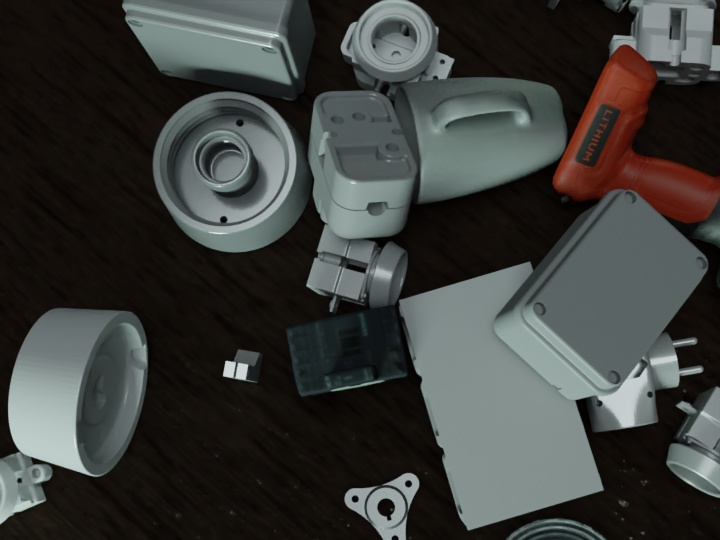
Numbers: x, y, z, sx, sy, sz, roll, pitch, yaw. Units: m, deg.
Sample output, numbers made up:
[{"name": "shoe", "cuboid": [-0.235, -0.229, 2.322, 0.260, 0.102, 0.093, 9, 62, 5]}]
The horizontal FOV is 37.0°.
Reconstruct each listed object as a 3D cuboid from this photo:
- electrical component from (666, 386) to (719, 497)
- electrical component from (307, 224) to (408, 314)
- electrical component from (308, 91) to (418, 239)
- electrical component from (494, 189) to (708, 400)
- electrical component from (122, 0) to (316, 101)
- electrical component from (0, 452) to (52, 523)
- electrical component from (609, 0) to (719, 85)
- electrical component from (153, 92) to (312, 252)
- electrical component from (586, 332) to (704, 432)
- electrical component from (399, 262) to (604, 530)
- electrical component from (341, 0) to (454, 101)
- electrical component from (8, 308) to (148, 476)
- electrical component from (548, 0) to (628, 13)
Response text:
[{"name": "electrical component", "cuboid": [0.231, 0.113, 0.699, 0.066, 0.048, 0.055, 33, 78, 8]}, {"name": "electrical component", "cuboid": [0.000, 0.000, 0.731, 0.055, 0.048, 0.066, 15, 83, 14]}, {"name": "electrical component", "cuboid": [-0.001, -0.068, 0.716, 0.054, 0.059, 0.095, -4, 46, -15]}, {"name": "electrical component", "cuboid": [0.147, 0.015, 0.656, 0.078, 0.057, 0.113, 42, 72, -1]}, {"name": "electrical component", "cuboid": [-0.091, -0.166, 0.729, 0.109, 0.108, 0.056, 12, 81, 6]}, {"name": "electrical component", "cuboid": [-0.247, 0.148, 0.721, 0.066, 0.055, 0.048, -24, 81, 0]}, {"name": "electrical component", "cuboid": [0.212, -0.162, 0.733, 0.078, 0.058, 0.057, 5, 85, 5]}, {"name": "electrical component", "cuboid": [-0.090, -0.070, 0.739, 0.108, 0.060, 0.108, -1, 82, 4]}, {"name": "electrical component", "cuboid": [0.185, 0.062, 0.709, 0.079, 0.043, 0.077, -10, 82, 3]}, {"name": "electrical component", "cuboid": [0.089, 0.082, 0.703, 0.089, 0.061, 0.150, -16, 81, 0]}, {"name": "electrical component", "cuboid": [0.025, -0.152, 0.744, 0.078, 0.057, 0.058, 22, 84, 7]}, {"name": "electrical component", "cuboid": [-0.189, 0.076, 0.704, 0.060, 0.108, 0.108, 8, 83, 11]}, {"name": "electrical component", "cuboid": [0.168, -0.217, 0.751, 0.064, 0.042, 0.081, 32, 86, 6]}]
